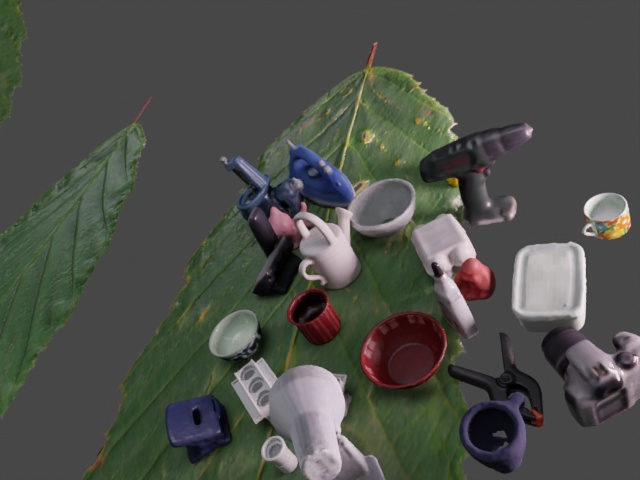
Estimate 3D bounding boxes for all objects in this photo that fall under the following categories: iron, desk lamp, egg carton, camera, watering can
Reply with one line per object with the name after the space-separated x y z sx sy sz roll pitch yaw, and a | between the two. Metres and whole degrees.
-0.003 -0.179 1.498 0.119 0.142 0.257 -41 38 -11 | iron
0.016 0.320 0.865 0.118 0.214 0.202 -31 37 1 | desk lamp
0.250 0.014 1.165 0.107 0.070 0.150 -26 38 7 | egg carton
0.404 0.177 0.848 0.143 0.101 0.136 -31 37 1 | camera
0.010 0.004 1.240 0.100 0.195 0.173 -5 45 31 | watering can

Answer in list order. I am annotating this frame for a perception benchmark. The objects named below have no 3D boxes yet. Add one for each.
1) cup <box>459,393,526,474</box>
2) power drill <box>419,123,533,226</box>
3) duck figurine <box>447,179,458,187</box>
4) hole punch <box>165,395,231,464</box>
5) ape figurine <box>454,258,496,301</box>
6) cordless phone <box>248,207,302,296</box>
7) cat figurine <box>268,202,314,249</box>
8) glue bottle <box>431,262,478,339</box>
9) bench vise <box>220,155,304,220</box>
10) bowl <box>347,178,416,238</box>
0.265 0.284 0.830 0.118 0.095 0.091 -45 39 -17 | cup
0.327 -0.130 1.157 0.229 0.209 0.075 -9 43 27 | power drill
0.317 -0.183 1.325 0.077 0.086 0.104 -10 42 26 | duck figurine
-0.236 0.353 1.105 0.101 0.091 0.108 -32 37 0 | hole punch
0.285 0.069 1.060 0.076 0.092 0.077 -36 37 -6 | ape figurine
-0.133 0.027 1.320 0.093 0.186 0.148 -5 45 31 | cordless phone
-0.076 -0.042 1.415 0.128 0.118 0.067 -37 38 -7 | cat figurine
0.226 0.098 1.001 0.037 0.174 0.078 -34 37 -3 | glue bottle
-0.151 -0.153 1.506 0.207 0.220 0.121 -22 38 13 | bench vise
0.149 -0.060 1.314 0.167 0.075 0.167 -19 39 16 | bowl
